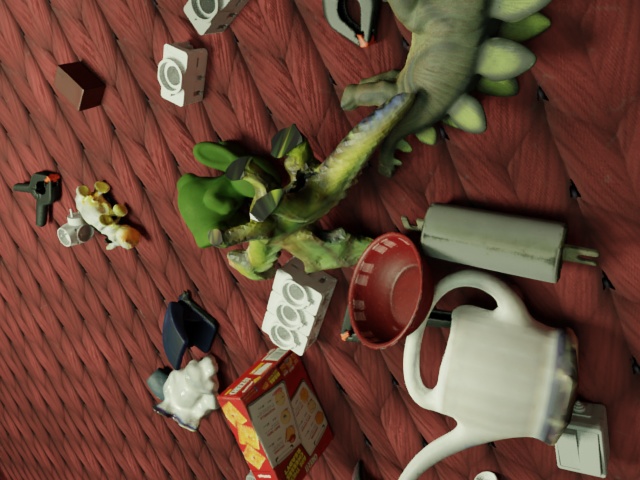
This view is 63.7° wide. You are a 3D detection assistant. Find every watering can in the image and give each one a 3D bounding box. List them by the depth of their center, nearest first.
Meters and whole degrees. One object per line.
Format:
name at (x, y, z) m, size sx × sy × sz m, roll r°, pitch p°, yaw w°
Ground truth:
watering can at (0.220, 0.215, 0.701) m, size 0.225 × 0.104 × 0.345 m, roll 10°, pitch 98°, yaw 19°

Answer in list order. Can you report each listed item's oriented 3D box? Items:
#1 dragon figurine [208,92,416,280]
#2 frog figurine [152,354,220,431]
dragon figurine at (0.002, -0.037, 0.736) m, size 0.406 × 0.125 × 0.239 m, roll -24°, pitch 142°, yaw 27°
frog figurine at (-0.275, 0.322, 1.145) m, size 0.138 × 0.121 × 0.160 m, roll 25°, pitch 88°, yaw 31°
